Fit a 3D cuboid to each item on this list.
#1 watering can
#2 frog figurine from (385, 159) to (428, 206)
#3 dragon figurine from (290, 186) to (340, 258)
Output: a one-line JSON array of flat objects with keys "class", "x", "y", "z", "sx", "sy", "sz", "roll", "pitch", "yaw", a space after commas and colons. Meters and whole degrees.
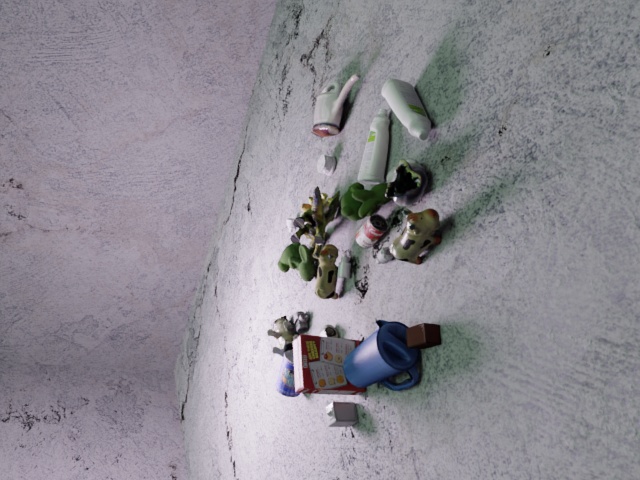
[{"class": "watering can", "x": 0.053, "y": -0.529, "z": 2.050, "sx": 0.347, "sy": 0.104, "sz": 0.225, "roll": -1, "pitch": 80, "yaw": 65}, {"class": "frog figurine", "x": 0.254, "y": -0.169, "z": 1.514, "sx": 0.160, "sy": 0.123, "sz": 0.137, "roll": -16, "pitch": -70, "yaw": -78}, {"class": "dragon figurine", "x": 0.006, "y": -0.094, "z": 1.871, "sx": 0.248, "sy": 0.122, "sz": 0.400, "roll": -56, "pitch": -12, "yaw": -44}]
